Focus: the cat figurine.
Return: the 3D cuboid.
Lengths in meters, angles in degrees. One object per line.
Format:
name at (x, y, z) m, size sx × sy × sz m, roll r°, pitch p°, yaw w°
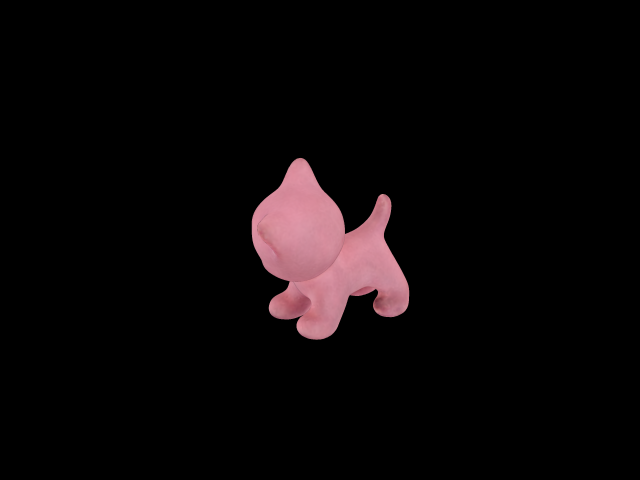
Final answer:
cat figurine at (0.004, 0.001, 0.400) m, size 0.128 × 0.118 × 0.067 m, roll -14°, pitch 24°, yaw -33°
